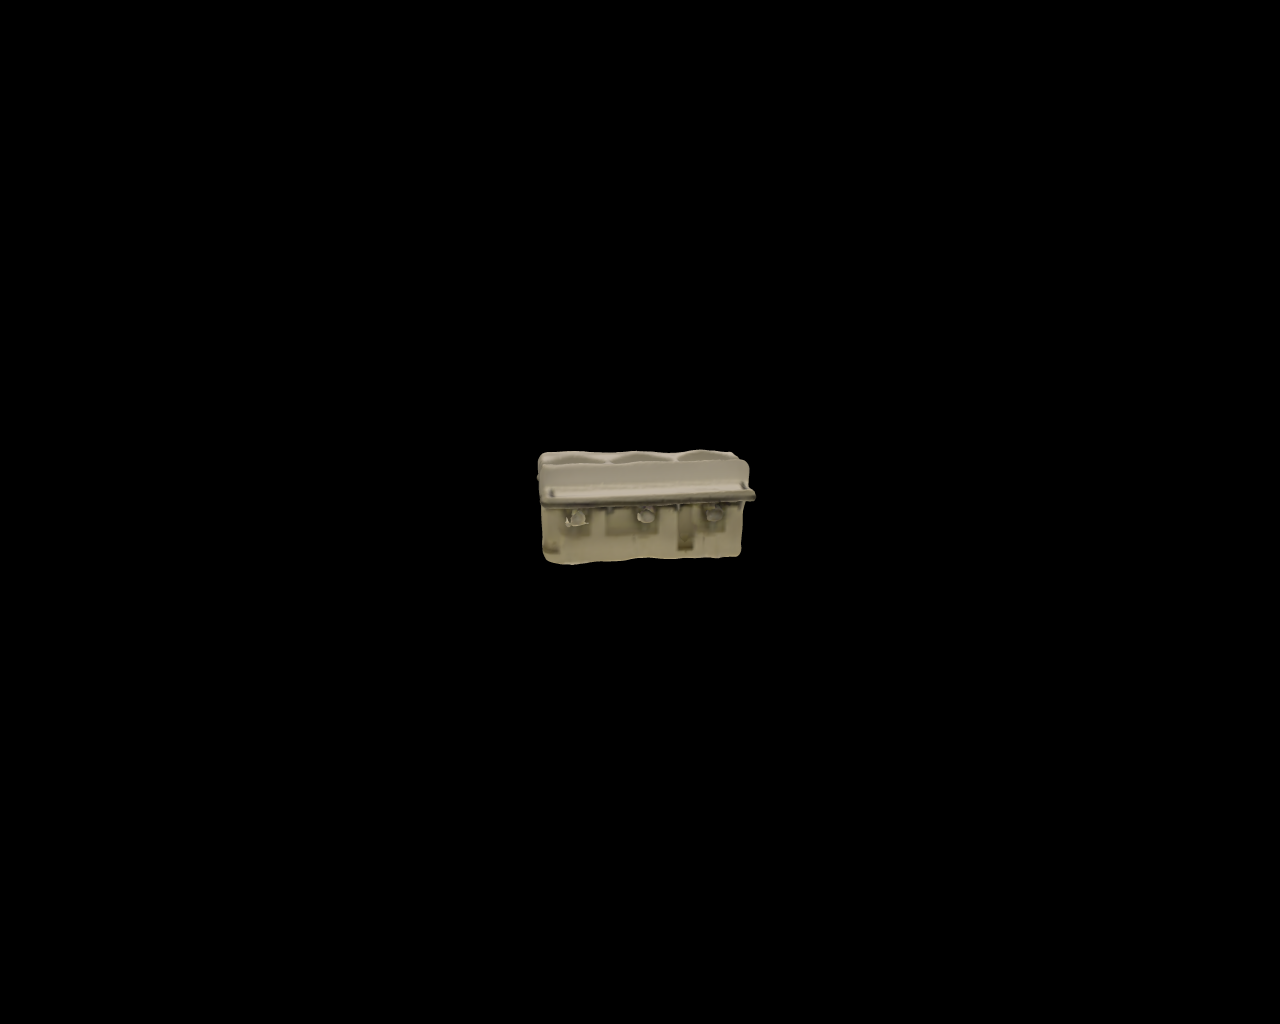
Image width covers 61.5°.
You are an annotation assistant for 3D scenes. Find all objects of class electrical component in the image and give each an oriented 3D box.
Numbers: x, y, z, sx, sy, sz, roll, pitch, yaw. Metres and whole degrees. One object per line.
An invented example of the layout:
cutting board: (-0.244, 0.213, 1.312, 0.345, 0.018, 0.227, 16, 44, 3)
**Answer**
electrical component: (0.001, -0.003, 0.650, 0.121, 0.063, 0.079, -1, 12, -7)
